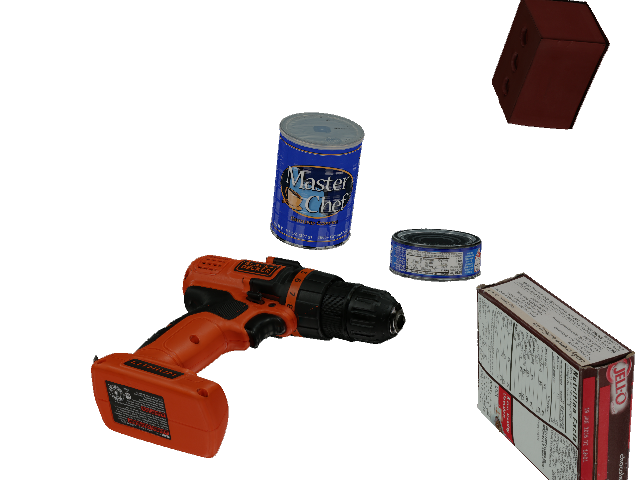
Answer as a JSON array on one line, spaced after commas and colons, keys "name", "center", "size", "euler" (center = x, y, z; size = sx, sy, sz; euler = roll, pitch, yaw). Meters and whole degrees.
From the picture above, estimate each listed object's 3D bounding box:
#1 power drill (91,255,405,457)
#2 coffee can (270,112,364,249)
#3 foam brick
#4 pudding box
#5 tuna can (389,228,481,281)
[{"name": "power drill", "center": [-0.055, 0.075, 0.758], "size": [0.185, 0.057, 0.187], "euler": [8, 28, 29]}, {"name": "coffee can", "center": [-0.005, -0.074, 1.313], "size": [0.102, 0.140, 0.103], "euler": [5, 28, -3]}, {"name": "foam brick", "center": [0.161, -0.126, 0.758], "size": [0.051, 0.053, 0.078], "euler": [1, -45, -13]}, {"name": "pudding box", "center": [0.131, 0.082, 0.610], "size": [0.039, 0.090, 0.114], "euler": [-13, 25, -20]}, {"name": "tuna can", "center": [0.108, 0.013, 1.001], "size": [0.086, 0.034, 0.086], "euler": [2, 11, -1]}]
